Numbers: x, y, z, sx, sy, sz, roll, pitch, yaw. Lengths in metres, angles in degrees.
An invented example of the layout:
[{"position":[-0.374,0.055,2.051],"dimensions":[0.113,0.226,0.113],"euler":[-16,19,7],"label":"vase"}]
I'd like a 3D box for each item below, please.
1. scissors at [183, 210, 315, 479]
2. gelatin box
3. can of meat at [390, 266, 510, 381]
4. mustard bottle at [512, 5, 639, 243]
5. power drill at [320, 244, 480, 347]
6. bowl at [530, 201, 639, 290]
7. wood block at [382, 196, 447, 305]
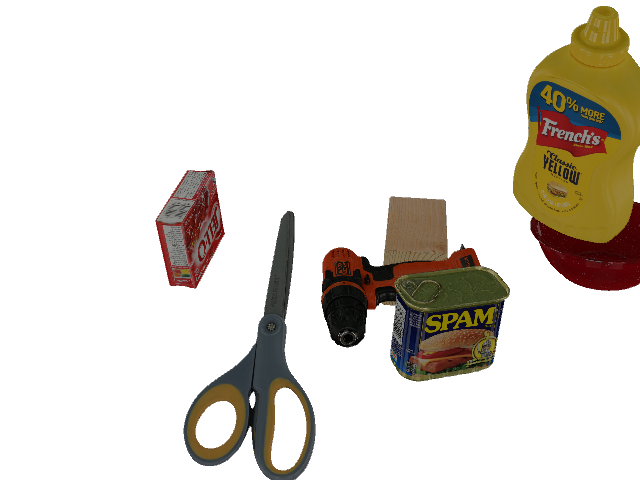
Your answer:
[{"position":[-0.051,0.072,0.732],"dimensions":[0.096,0.202,0.016],"euler":[-11,-32,1],"label":"scissors"},{"position":[-0.117,-0.012,0.978],"dimensions":[0.030,0.073,0.089],"euler":[4,36,14],"label":"gelatin box"},{"position":[0.116,0.077,0.980],"dimensions":[0.102,0.084,0.057],"euler":[-6,32,-17],"label":"can of meat"},{"position":[0.201,-0.091,0.811],"dimensions":[0.096,0.192,0.058],"euler":[34,54,31],"label":"mustard bottle"},{"position":[0.094,0.061,1.222],"dimensions":[0.187,0.057,0.184],"euler":[-1,28,-1],"label":"power drill"},{"position":[0.308,0.009,1.161],"dimensions":[0.162,0.055,0.162],"euler":[-2,27,1],"label":"bowl"},{"position":[0.142,0.014,1.601],"dimensions":[0.091,0.090,0.206],"euler":[4,24,4],"label":"wood block"}]
